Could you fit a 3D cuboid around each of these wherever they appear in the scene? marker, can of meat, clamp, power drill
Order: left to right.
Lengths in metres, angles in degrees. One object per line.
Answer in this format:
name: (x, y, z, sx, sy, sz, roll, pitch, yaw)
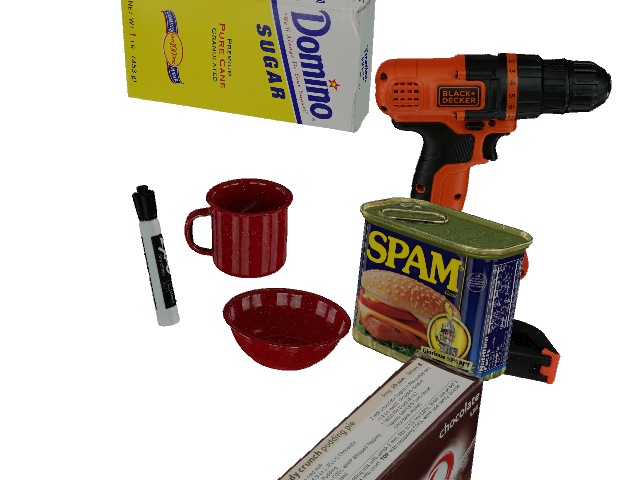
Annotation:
marker: (-0.139, 0.013, 0.897, 0.020, 0.121, 0.020, -8, 15, 2)
can of meat: (0.068, 0.028, 0.631, 0.102, 0.084, 0.057, 21, 23, 40)
clamp: (0.159, 0.084, 1.027, 0.172, 0.039, 0.120, 24, 36, 30)
power drill: (0.137, -0.061, 0.872, 0.184, 0.188, 0.057, 2, 24, 7)

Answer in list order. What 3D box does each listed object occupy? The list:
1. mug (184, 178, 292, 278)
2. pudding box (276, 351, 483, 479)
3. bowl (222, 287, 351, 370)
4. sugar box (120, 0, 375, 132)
mug: (-0.089, -0.011, 1.155, 0.117, 0.081, 0.093, -5, 28, -13)
pudding box: (0.024, 0.114, 0.454, 0.039, 0.090, 0.113, 23, 39, 28)
bowl: (-0.044, 0.118, 1.346, 0.162, 0.055, 0.162, 5, 23, -2)
sugar box: (-0.052, -0.137, 0.760, 0.176, 0.093, 0.048, 11, 34, 15)
